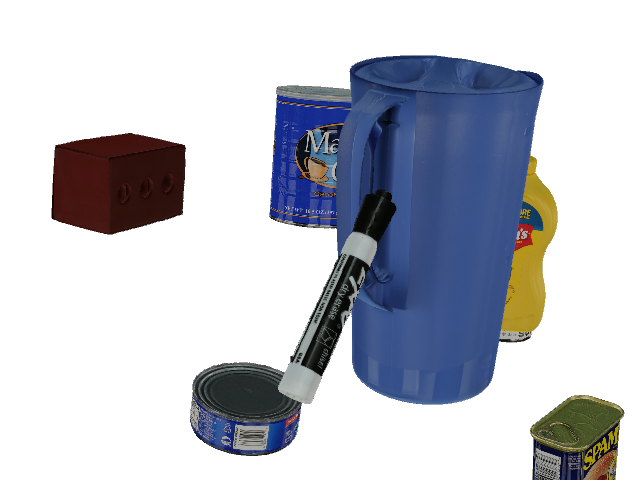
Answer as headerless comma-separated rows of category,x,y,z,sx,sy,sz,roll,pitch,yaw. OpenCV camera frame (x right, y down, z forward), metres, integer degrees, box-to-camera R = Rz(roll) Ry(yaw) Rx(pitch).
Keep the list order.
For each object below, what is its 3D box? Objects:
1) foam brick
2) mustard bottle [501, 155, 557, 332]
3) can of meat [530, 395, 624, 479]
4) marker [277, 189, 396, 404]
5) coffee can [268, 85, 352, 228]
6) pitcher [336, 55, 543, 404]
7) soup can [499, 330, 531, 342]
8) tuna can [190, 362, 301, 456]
foam brick,-0.137,-0.040,0.727,0.051,0.053,0.078,16,20,29
mustard bottle,0.182,-0.010,1.052,0.096,0.192,0.058,12,20,21
can of meat,0.239,0.205,0.999,0.058,0.084,0.101,14,25,38
marker,0.011,0.027,0.560,0.020,0.121,0.020,23,-15,6
coffee can,-0.001,-0.092,1.150,0.103,0.140,0.103,4,12,-1
pitcher,0.075,-0.006,0.768,0.149,0.243,0.145,0,20,-7
soup can,0.222,0.063,1.270,0.068,0.102,0.068,3,15,-1
tuna can,-0.057,0.129,0.824,0.086,0.034,0.086,7,22,-3
